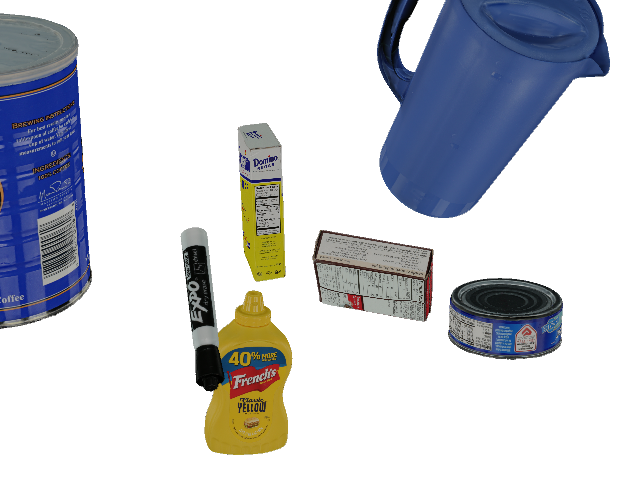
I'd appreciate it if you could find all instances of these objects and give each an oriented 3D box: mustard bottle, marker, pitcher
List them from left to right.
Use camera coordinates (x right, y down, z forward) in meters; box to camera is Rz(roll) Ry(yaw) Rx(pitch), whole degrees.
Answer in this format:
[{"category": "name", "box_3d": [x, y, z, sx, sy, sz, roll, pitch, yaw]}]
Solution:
[{"category": "marker", "box_3d": [-0.080, 0.045, 0.719, 0.020, 0.121, 0.020, -7, -33, -5]}, {"category": "mustard bottle", "box_3d": [-0.081, 0.150, 1.227, 0.096, 0.192, 0.058, 0, 18, -13]}, {"category": "pitcher", "box_3d": [0.130, -0.135, 0.958, 0.144, 0.149, 0.243, -6, -32, -24]}]

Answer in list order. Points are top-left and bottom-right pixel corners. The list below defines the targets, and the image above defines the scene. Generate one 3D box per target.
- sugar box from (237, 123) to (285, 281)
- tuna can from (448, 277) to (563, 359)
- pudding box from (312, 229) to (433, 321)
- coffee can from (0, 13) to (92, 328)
[{"category": "sugar box", "box_3d": [-0.074, -0.048, 1.324, 0.048, 0.176, 0.093, -9, 25, -11]}, {"category": "tuna can", "box_3d": [0.140, 0.058, 0.810, 0.086, 0.034, 0.086, -1, 18, 0]}, {"category": "pudding box", "box_3d": [0.052, 0.035, 1.032, 0.113, 0.039, 0.090, 8, -30, 10]}, {"category": "coffee can", "box_3d": [-0.177, -0.039, 0.569, 0.103, 0.140, 0.103, 2, 28, -1]}]
